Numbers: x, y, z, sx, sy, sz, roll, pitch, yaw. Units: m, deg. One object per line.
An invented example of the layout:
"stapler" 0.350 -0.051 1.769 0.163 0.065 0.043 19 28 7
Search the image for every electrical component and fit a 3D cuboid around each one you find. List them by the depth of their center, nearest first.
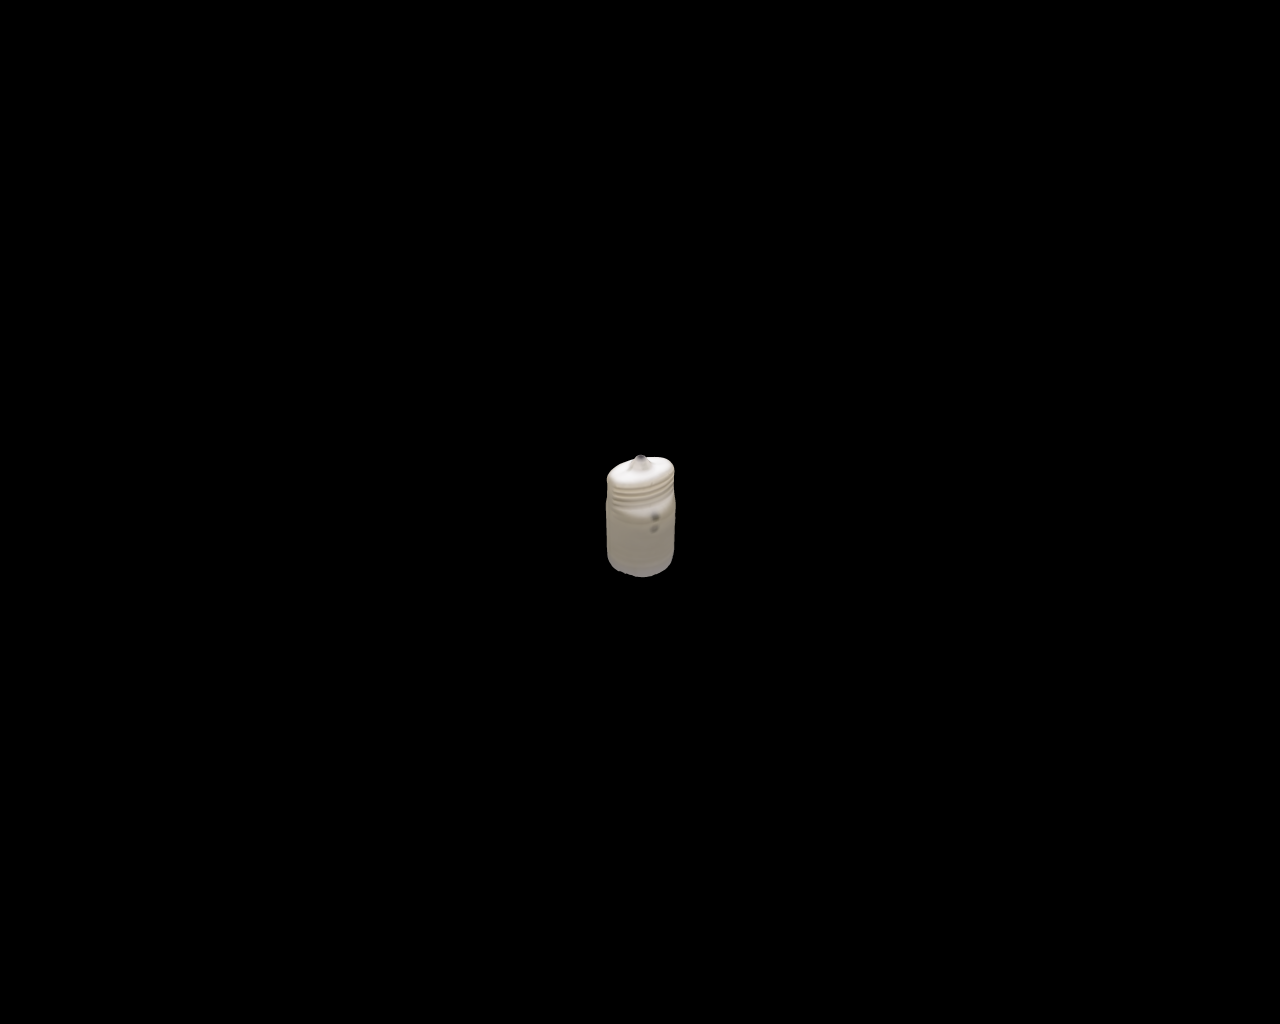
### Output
"electrical component" 0.001 -0.003 0.650 0.043 0.080 0.043 0 38 0
